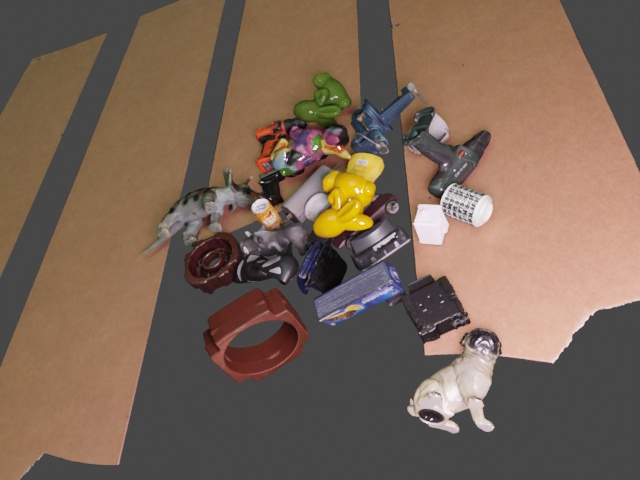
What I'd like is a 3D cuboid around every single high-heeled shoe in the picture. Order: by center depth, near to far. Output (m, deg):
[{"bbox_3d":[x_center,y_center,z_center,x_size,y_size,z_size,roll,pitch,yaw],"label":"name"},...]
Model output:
[{"bbox_3d":[-0.142,0.095,1.335,0.249,0.086,0.145,-34,31,34],"label":"high-heeled shoe"}]

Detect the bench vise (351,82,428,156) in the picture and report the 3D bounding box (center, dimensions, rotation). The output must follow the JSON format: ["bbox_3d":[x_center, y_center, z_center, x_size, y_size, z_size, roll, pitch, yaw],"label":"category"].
[{"bbox_3d":[0.181,-0.344,1.515,0.240,0.128,0.224,-41,27,15],"label":"bench vise"}]

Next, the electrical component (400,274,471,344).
[{"bbox_3d":[0.244,0.142,1.165,0.115,0.058,0.134,-27,49,2],"label":"electrical component"}]

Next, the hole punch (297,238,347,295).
[{"bbox_3d":[-0.009,0.071,1.308,0.092,0.115,0.142,9,59,40],"label":"hole punch"}]

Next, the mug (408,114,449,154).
[{"bbox_3d":[0.292,-0.280,1.460,0.107,0.080,0.110,-44,53,3],"label":"mug"}]

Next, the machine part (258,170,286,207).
[{"bbox_3d":[-0.141,-0.158,1.595,0.084,0.039,0.139,-15,48,7],"label":"machine part"}]

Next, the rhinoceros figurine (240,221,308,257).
[{"bbox_3d":[-0.121,0.005,1.408,0.190,0.112,0.073,-13,54,26],"label":"rhinoceros figurine"}]

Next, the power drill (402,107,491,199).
[{"bbox_3d":[0.312,-0.235,1.336,0.232,0.207,0.086,-57,30,-12],"label":"power drill"}]

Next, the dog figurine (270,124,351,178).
[{"bbox_3d":[-0.016,-0.253,1.533,0.219,0.108,0.191,16,62,47],"label":"dog figurine"}]

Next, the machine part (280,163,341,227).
[{"bbox_3d":[-0.024,-0.125,1.487,0.243,0.079,0.079,-48,50,-13],"label":"machine part"}]

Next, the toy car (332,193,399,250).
[{"bbox_3d":[0.117,-0.044,1.372,0.202,0.053,0.089,-43,33,-9],"label":"toy car"}]

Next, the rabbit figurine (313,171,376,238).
[{"bbox_3d":[0.060,-0.070,1.314,0.173,0.121,0.163,-49,40,-16],"label":"rabbit figurine"}]

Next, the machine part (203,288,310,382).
[{"bbox_3d":[-0.141,0.212,1.199,0.201,0.200,0.087,-31,45,1],"label":"machine part"}]

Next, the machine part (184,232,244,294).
[{"bbox_3d":[-0.292,0.062,1.486,0.179,0.056,0.179,-13,49,16],"label":"machine part"}]

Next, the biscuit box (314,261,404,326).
[{"bbox_3d":[0.086,0.124,1.217,0.203,0.059,0.063,-30,53,22],"label":"biscuit box"}]

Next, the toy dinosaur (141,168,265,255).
[{"bbox_3d":[-0.365,-0.091,1.606,0.405,0.131,0.192,-18,37,18],"label":"toy dinosaur"}]

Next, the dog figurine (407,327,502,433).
[{"bbox_3d":[0.264,0.261,1.050,0.173,0.121,0.190,-1,41,21],"label":"dog figurine"}]

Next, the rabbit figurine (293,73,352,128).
[{"bbox_3d":[0.003,-0.409,1.670,0.170,0.121,0.159,-36,68,-23],"label":"rabbit figurine"}]

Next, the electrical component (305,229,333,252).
[{"bbox_3d":[-0.003,-0.004,1.419,0.063,0.021,0.094,16,64,34],"label":"electrical component"}]

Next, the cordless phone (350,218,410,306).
[{"bbox_3d":[0.168,0.053,1.269,0.146,0.088,0.184,-33,59,-2],"label":"cordless phone"}]
